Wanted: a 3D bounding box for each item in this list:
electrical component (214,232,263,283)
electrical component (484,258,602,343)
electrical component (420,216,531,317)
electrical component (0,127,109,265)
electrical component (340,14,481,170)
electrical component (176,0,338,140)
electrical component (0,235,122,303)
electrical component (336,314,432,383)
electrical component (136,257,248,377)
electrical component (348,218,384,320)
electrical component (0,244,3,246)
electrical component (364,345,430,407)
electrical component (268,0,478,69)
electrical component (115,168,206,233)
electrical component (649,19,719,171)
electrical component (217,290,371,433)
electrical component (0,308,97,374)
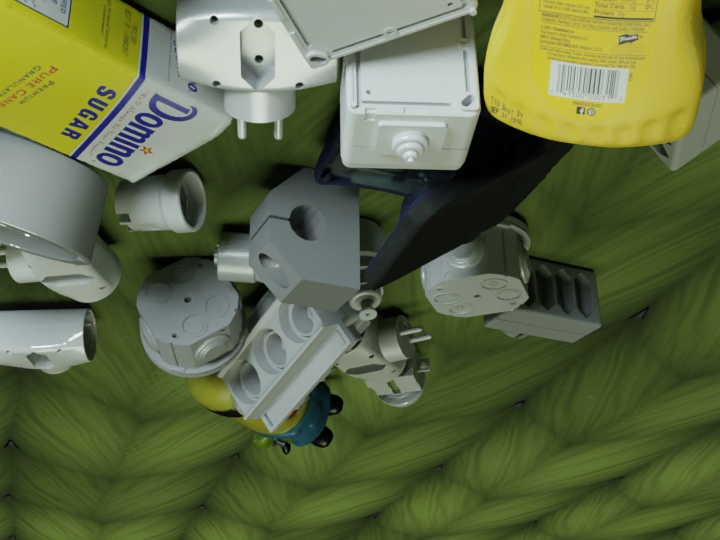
[{"bbox_3d":[-0.069,-0.008,0.754,0.065,0.044,0.044,4,154,0],"label":"electrical component"},{"bbox_3d":[0.129,0.029,0.832,0.083,0.047,0.076,11,152,-24],"label":"electrical component"},{"bbox_3d":[0.081,-0.004,0.756,0.080,0.051,0.080,-1,154,-1],"label":"electrical component"},{"bbox_3d":[-0.199,-0.049,0.625,0.108,0.060,0.108,17,170,3],"label":"electrical component"},{"bbox_3d":[0.022,-0.089,0.525,0.062,0.096,0.061,1,154,-4],"label":"electrical component"},{"bbox_3d":[-0.050,-0.100,0.539,0.077,0.043,0.079,0,126,-3],"label":"electrical component"},{"bbox_3d":[-0.215,-0.011,0.736,0.079,0.043,0.077,-5,154,9],"label":"electrical component"},{"bbox_3d":[0.020,0.059,0.893,0.079,0.043,0.077,-14,152,24],"label":"electrical component"},{"bbox_3d":[-0.124,0.034,0.795,0.080,0.080,0.051,-1,149,-1],"label":"electrical component"},{"bbox_3d":[0.000,0.000,0.737,0.040,0.078,0.040,-6,141,-5],"label":"electrical component"},{"bbox_3d":[-0.275,-0.031,0.690,0.077,0.043,0.079,-21,147,35],"label":"electrical component"},{"bbox_3d":[0.032,0.092,0.962,0.066,0.048,0.055,-8,146,13],"label":"electrical component"},{"bbox_3d":[0.007,-0.141,0.465,0.096,0.061,0.061,-16,151,13],"label":"electrical component"},{"bbox_3d":[-0.126,-0.043,0.680,0.046,0.040,0.040,-3,155,18],"label":"electrical component"},{"bbox_3d":[0.180,-0.103,0.556,0.076,0.047,0.083,-35,160,0],"label":"electrical component"},{"bbox_3d":[-0.049,0.057,0.827,0.063,0.078,0.121,-13,151,-48],"label":"electrical component"},{"bbox_3d":[-0.255,0.061,0.883,0.077,0.043,0.079,-2,154,1],"label":"electrical component"}]
